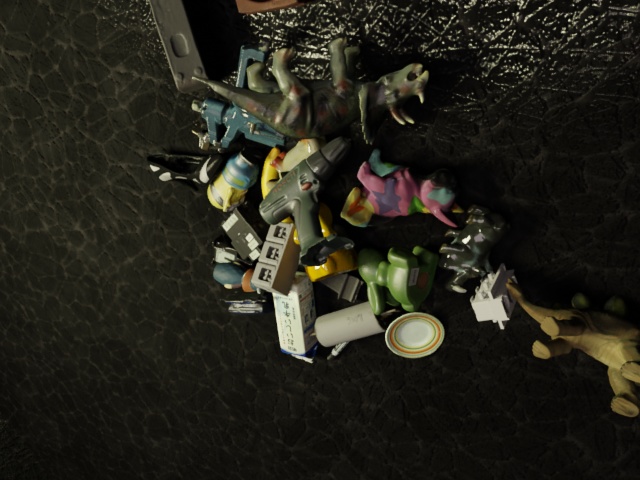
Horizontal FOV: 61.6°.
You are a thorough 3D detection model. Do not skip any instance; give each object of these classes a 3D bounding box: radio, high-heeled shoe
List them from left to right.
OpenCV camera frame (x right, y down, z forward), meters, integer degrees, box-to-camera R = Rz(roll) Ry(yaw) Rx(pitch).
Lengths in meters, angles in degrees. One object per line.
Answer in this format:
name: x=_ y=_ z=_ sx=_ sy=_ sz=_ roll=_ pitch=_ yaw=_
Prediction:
radio: x=-0.295 y=-0.427 z=1.122 sx=0.073 sy=0.131 sz=0.229 roll=-18 pitch=107 yaw=-3
high-heeled shoe: x=-0.316 y=-0.188 z=1.262 sx=0.145 sy=0.086 sz=0.249 roll=40 pitch=147 yaw=-17

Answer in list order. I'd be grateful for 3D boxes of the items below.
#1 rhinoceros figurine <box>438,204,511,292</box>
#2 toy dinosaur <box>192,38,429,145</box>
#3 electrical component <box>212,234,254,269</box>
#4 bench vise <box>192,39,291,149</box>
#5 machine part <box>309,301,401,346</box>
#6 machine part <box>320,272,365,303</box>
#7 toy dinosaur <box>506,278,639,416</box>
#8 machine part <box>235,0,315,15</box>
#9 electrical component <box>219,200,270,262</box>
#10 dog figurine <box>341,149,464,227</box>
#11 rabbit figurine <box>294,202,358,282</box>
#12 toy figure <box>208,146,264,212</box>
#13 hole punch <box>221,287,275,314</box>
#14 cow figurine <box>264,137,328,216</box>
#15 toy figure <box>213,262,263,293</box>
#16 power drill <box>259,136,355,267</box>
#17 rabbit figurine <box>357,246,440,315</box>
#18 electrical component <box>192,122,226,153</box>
rhinoceros figurine: x=0.297 y=0.020 z=1.060 sx=0.112 sy=0.073 sz=0.190 roll=29 pitch=122 yaw=2
toy dinosaur: x=-0.012 y=-0.252 z=0.989 sx=0.405 sy=0.131 sz=0.192 roll=-13 pitch=93 yaw=0
electrical component: x=-0.213 y=0.041 z=1.351 sx=0.119 sy=0.048 sz=0.074 roll=15 pitch=120 yaw=16
bench vise: x=-0.153 y=-0.300 z=1.110 sx=0.224 sy=0.129 sz=0.240 roll=26 pitch=127 yaw=13
machine part: x=0.075 y=0.193 z=1.244 sx=0.243 sy=0.079 sz=0.079 roll=-21 pitch=101 yaw=32
machine part: x=0.031 y=0.091 z=1.251 sx=0.139 sy=0.039 sz=0.084 roll=28 pitch=128 yaw=13
toy dinosaur: x=0.537 y=0.193 z=0.921 sx=0.472 sy=0.198 sz=0.105 roll=35 pitch=134 yaw=22
machine part: x=-0.094 y=-0.535 z=1.000 sx=0.202 sy=0.087 sz=0.200 roll=2 pitch=113 yaw=26
electrical component: x=-0.165 y=-0.015 z=1.280 sx=0.134 sy=0.058 sz=0.115 roll=53 pitch=142 yaw=-2
dog figurine: x=0.170 y=-0.074 z=1.060 sx=0.219 sy=0.108 sz=0.191 roll=28 pitch=122 yaw=11
rabbit figurine: x=-0.002 y=-0.004 z=1.162 sx=0.122 sy=0.162 sz=0.173 roll=-14 pitch=79 yaw=17
toy figure: x=-0.196 y=-0.142 z=1.240 sx=0.089 sy=0.082 sz=0.180 roll=51 pitch=133 yaw=17
hole punch: x=-0.161 y=0.151 z=1.339 sx=0.142 sy=0.116 sz=0.092 roll=0 pitch=120 yaw=29
cow figurine: x=-0.044 y=-0.137 z=1.154 sx=0.195 sy=0.085 sz=0.127 roll=-37 pitch=96 yaw=26
toy figure: x=-0.183 y=0.090 z=1.297 sx=0.155 sy=0.058 sz=0.064 roll=13 pitch=100 yaw=21
power drill: x=-0.006 y=-0.067 z=1.037 sx=0.232 sy=0.086 sz=0.207 roll=-32 pitch=66 yaw=20
rabbit figurine: x=0.153 y=0.074 z=1.145 sx=0.170 sy=0.121 sz=0.159 roll=20 pitch=115 yaw=46
electrical component: x=-0.247 y=-0.234 z=1.219 sx=0.078 sy=0.102 sz=0.045 roll=7 pitch=119 yaw=-4
